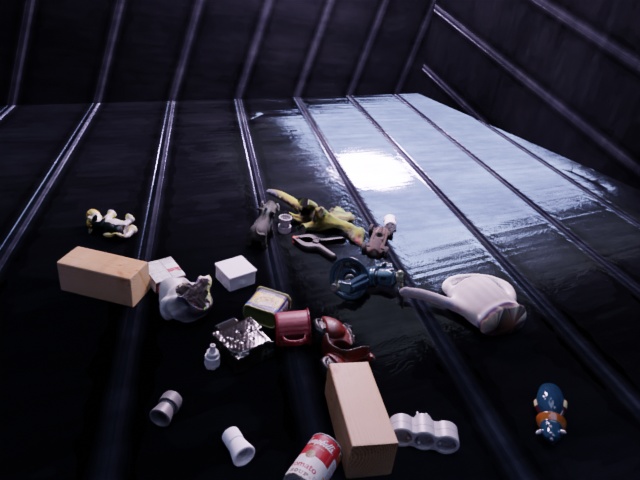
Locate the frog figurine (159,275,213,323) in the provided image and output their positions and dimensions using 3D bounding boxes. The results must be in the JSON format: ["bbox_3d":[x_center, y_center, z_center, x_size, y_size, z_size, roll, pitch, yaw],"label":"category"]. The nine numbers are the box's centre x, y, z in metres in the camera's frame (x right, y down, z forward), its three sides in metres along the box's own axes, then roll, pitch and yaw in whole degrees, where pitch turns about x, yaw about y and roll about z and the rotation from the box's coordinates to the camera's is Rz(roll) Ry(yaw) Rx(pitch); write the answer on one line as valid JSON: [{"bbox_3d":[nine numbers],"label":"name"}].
[{"bbox_3d":[-0.354,0.151,1.308,0.158,0.121,0.140,-17,20,39],"label":"frog figurine"}]

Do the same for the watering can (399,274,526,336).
[{"bbox_3d":[0.406,0.171,1.400,0.349,0.102,0.228,-6,32,-24],"label":"watering can"}]

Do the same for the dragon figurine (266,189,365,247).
[{"bbox_3d":[0.006,-0.092,1.824,0.242,0.120,0.416,4,26,-42],"label":"dragon figurine"}]
